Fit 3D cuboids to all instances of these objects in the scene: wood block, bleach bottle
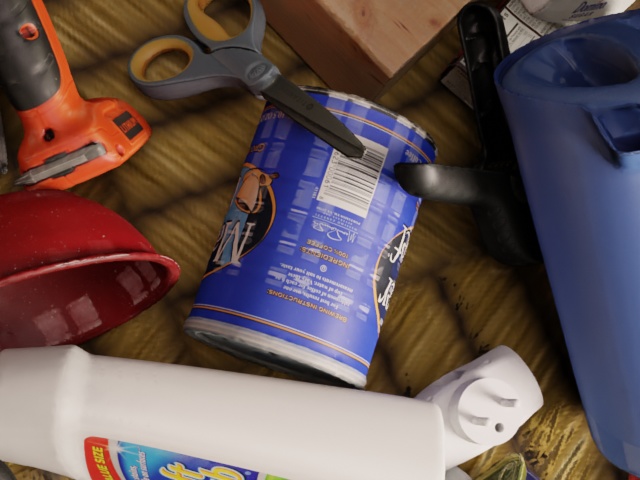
[{"bbox_3d":[-0.010,-0.184,0.620,0.206,0.091,0.090,46,76,-1],"label":"wood block"},{"bbox_3d":[-0.069,0.102,0.542,0.250,0.103,0.068,12,55,-13],"label":"bleach bottle"}]

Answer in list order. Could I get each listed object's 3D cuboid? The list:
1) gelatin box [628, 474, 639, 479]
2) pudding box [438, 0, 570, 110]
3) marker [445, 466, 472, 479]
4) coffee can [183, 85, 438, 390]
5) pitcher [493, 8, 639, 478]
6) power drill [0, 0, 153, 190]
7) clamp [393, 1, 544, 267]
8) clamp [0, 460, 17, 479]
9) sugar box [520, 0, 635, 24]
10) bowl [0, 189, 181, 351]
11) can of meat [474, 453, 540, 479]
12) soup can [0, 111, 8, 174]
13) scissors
[{"bbox_3d":[0.225,0.182,0.638,0.089,0.030,0.073,11,81,-9],"label":"gelatin box"},{"bbox_3d":[0.144,-0.100,0.662,0.113,0.039,0.090,40,77,-1],"label":"pudding box"},{"bbox_3d":[0.045,0.180,0.610,0.020,0.020,0.121,40,77,-2],"label":"marker"},{"bbox_3d":[-0.004,0.001,0.586,0.102,0.103,0.140,20,78,-7],"label":"coffee can"},{"bbox_3d":[0.184,0.000,0.577,0.149,0.145,0.243,-27,116,-22],"label":"pitcher"},{"bbox_3d":[-0.156,-0.124,0.564,0.057,0.184,0.187,-23,104,10],"label":"power drill"},{"bbox_3d":[0.105,-0.048,0.602,0.171,0.039,0.120,38,70,-47],"label":"clamp"},{"bbox_3d":[-0.114,0.216,0.495,0.209,0.036,0.164,37,63,-28],"label":"clamp"},{"bbox_3d":[0.114,-0.207,0.629,0.093,0.048,0.176,-9,66,-48],"label":"sugar box"},{"bbox_3d":[-0.154,0.019,0.530,0.162,0.162,0.055,-19,76,-13],"label":"bowl"},{"bbox_3d":[0.117,0.182,0.585,0.084,0.102,0.058,41,121,-5],"label":"can of meat"},{"bbox_3d":[-0.226,-0.063,0.573,0.102,0.068,0.068,-8,83,-11],"label":"soup can"},{"bbox_3d":[-0.049,-0.080,0.574,0.096,0.016,0.202,-31,44,5],"label":"scissors"}]
